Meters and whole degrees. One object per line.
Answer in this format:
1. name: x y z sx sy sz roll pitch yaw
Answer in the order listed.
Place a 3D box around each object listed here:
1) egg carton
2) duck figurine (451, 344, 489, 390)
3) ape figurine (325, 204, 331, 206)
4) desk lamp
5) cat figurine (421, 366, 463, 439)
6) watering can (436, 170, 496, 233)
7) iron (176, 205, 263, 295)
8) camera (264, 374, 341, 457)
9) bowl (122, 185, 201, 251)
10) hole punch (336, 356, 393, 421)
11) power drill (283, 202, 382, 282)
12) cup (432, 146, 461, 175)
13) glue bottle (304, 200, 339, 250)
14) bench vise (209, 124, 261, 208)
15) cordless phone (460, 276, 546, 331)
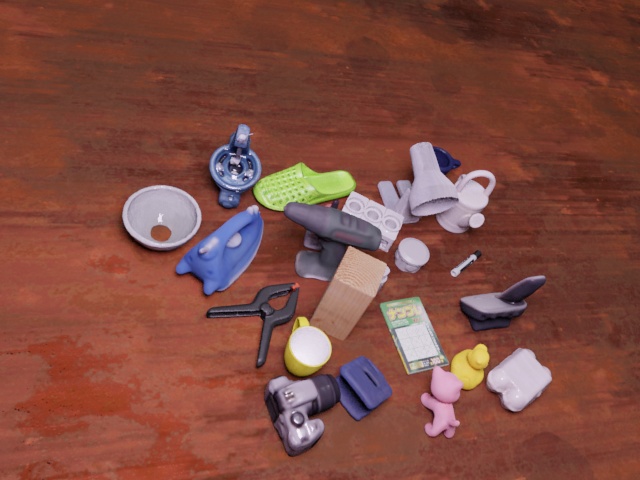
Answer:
1. egg carton: 0.449 0.315 1.292 0.151 0.069 0.107 -28 68 -32
2. duck figurine: 0.341 0.277 1.272 0.077 0.086 0.105 33 52 6
3. ape figurine: 0.013 -0.055 1.396 0.076 0.092 0.077 -31 69 -33
4. desk lamp: 0.246 -0.129 1.451 0.118 0.213 0.203 -5 57 -21
5. cat figurine: 0.261 0.332 1.185 0.067 0.117 0.127 4 54 -16
6. watering can: 0.390 -0.105 1.495 0.101 0.194 0.172 -11 60 -25
7. iron: -0.194 -0.007 1.260 0.118 0.141 0.259 35 52 8
8. camera: -0.021 0.320 1.109 0.137 0.100 0.143 -13 61 -26
9. bowl: -0.350 -0.037 1.271 0.168 0.074 0.167 9 53 -12
10. hole punch: 0.090 0.293 1.172 0.101 0.091 0.108 -29 68 -33
11. power drill: 0.012 0.005 1.279 0.230 0.208 0.075 9 53 -12
12. cup: 0.326 -0.199 1.604 0.118 0.095 0.091 4 54 -16
13. glue bottle: 0.017 -0.037 1.333 0.078 0.173 0.037 11 53 -10
14. bench vise: -0.204 -0.212 1.354 0.122 0.219 0.207 -4 57 -21
15. cordless phone: 0.430 0.131 1.344 0.148 0.185 0.094 -7 58 -23
